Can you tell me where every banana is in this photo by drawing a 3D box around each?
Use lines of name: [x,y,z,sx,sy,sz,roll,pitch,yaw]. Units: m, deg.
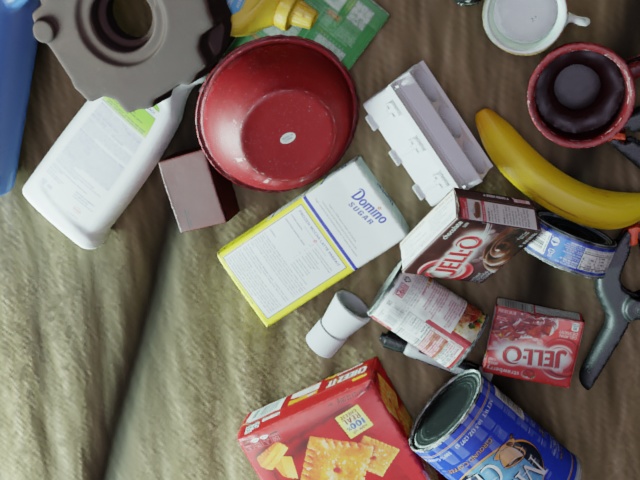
banana: [0.229,-0.058,1.013,0.198,0.037,0.069,24,64,0]

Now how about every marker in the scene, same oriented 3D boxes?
marker: [0.118,0.121,1.096,0.121,0.020,0.020,21,108,4]

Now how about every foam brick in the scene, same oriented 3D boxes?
foam brick: [-0.121,-0.053,1.075,0.053,0.051,0.078,-13,102,14]

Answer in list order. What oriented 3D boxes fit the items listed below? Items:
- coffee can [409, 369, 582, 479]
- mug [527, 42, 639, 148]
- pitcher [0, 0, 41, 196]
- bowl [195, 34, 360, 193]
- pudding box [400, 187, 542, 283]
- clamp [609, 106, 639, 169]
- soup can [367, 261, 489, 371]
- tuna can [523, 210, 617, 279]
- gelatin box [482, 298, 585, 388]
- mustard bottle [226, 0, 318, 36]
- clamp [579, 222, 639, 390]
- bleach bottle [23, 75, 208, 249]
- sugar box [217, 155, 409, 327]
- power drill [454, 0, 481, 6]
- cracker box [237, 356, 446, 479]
coffee can: [0.174,0.211,1.060,0.140,0.102,0.103,41,108,-10]
mug: [0.246,-0.141,0.967,0.117,0.081,0.093,-25,100,16]
pitcher: [-0.351,-0.171,1.053,0.145,0.149,0.243,9,111,-10]
bowl: [-0.035,-0.108,1.010,0.162,0.055,0.162,-5,118,-10]
pudding box: [0.139,-0.002,1.004,0.089,0.039,0.114,7,147,-22]
clamp: [0.372,-0.099,0.980,0.210,0.036,0.165,13,107,7]
soup can: [0.106,0.074,1.060,0.102,0.068,0.069,34,108,0]
tuna can: [0.235,0.003,1.008,0.086,0.086,0.034,21,106,4]
gelatin box: [0.213,0.104,1.068,0.089,0.030,0.073,11,107,7]
mustard bottle: [-0.090,-0.246,1.000,0.192,0.058,0.096,27,87,8]
clamp: [0.300,0.071,1.040,0.120,0.039,0.171,-14,97,8]
bleach bottle: [-0.185,-0.114,1.065,0.102,0.068,0.251,42,106,-4]
sugar box: [-0.007,0.001,1.073,0.176,0.048,0.093,-33,98,13]
power drill: [0.057,-0.294,0.957,0.187,0.057,0.184,-9,97,-2]
cracker box: [0.035,0.253,1.120,0.164,0.072,0.213,-26,100,16]
